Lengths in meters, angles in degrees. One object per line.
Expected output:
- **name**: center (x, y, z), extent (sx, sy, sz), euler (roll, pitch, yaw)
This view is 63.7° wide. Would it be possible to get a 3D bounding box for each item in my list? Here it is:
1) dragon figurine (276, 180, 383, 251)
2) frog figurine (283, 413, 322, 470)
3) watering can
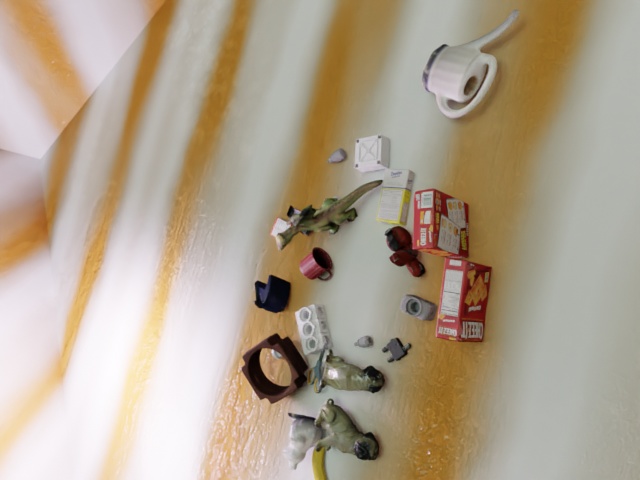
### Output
- **dragon figurine**: center (0.005, -0.086, 1.704), extent (0.404, 0.123, 0.244), euler (-38, -12, 30)
- **frog figurine**: center (-0.058, 0.653, 1.659), extent (0.122, 0.163, 0.134), euler (1, -31, 11)
- **watering can**: center (0.444, -0.542, 1.562), extent (0.227, 0.345, 0.103), euler (33, 11, 40)
